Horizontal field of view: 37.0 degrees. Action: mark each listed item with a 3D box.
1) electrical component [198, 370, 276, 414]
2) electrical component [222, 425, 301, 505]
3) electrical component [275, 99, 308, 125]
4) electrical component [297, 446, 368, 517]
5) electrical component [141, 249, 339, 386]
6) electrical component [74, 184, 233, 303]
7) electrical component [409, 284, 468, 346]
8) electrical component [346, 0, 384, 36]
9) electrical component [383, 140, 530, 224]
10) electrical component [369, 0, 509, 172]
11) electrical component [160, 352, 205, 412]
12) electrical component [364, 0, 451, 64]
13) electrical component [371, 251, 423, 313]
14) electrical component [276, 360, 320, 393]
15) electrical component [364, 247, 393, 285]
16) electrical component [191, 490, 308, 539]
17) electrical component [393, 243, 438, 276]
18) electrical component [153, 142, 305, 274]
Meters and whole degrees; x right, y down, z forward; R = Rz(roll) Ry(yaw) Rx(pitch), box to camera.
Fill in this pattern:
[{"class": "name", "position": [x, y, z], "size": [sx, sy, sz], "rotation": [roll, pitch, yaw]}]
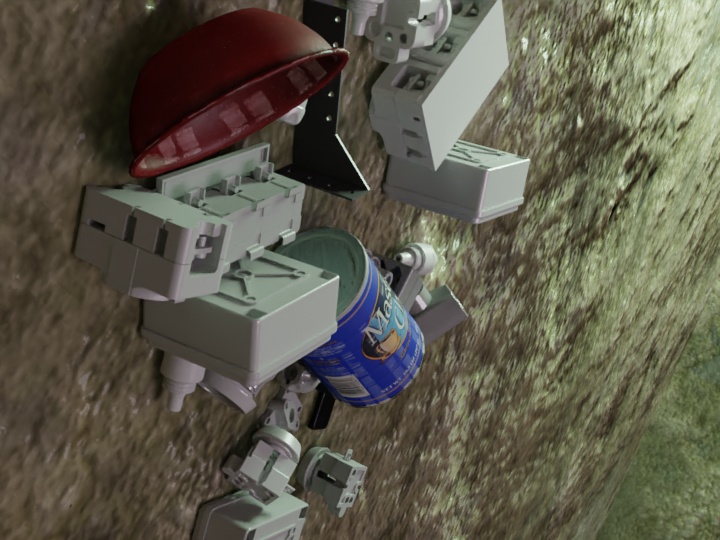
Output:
[{"class": "electrical component", "position": [-0.098, 0.079, 0.875], "size": [0.057, 0.058, 0.078], "rotation": [-55, 176, -16]}, {"class": "electrical component", "position": [-0.084, 0.176, 0.981], "size": [0.055, 0.066, 0.048], "rotation": [-60, -172, -34]}, {"class": "electrical component", "position": [-0.054, -0.144, 0.823], "size": [0.035, 0.035, 0.061], "rotation": [10, 98, -63]}, {"class": "electrical component", "position": [-0.031, 0.211, 1.105], "size": [0.048, 0.055, 0.066], "rotation": [25, 87, -63]}, {"class": "electrical component", "position": [-0.088, 0.028, 0.802], "size": [0.109, 0.109, 0.056], "rotation": [-29, 131, -52]}, {"class": "electrical component", "position": [-0.136, -0.016, 0.699], "size": [0.050, 0.089, 0.055], "rotation": [-11, 119, -59]}, {"class": "electrical component", "position": [0.064, 0.041, 1.156], "size": [0.077, 0.043, 0.079], "rotation": [-35, 110, 5]}, {"class": "electrical component", "position": [0.003, -0.221, 0.873], "size": [0.035, 0.035, 0.061], "rotation": [-25, 133, -55]}, {"class": "electrical component", "position": [0.096, -0.092, 1.062], "size": [0.109, 0.109, 0.056], "rotation": [-20, 124, -57]}, {"class": "electrical component", "position": [0.074, -0.182, 1.005], "size": [0.150, 0.062, 0.089], "rotation": [-55, 151, -25]}, {"class": "electrical component", "position": [-0.138, 0.080, 0.830], "size": [0.035, 0.035, 0.061], "rotation": [-12, 121, -60]}, {"class": "electrical component", "position": [0.042, -0.220, 0.923], "size": [0.057, 0.058, 0.078], "rotation": [-24, 130, -51]}, {"class": "electrical component", "position": [0.025, 0.021, 1.059], "size": [0.047, 0.066, 0.076], "rotation": [-63, 153, -12]}, {"class": "electrical component", "position": [-0.052, 0.098, 1.006], "size": [0.035, 0.035, 0.061], "rotation": [-68, 156, -1]}, {"class": "electrical component", "position": [0.000, 0.000, 0.999], "size": [0.048, 0.062, 0.048], "rotation": [-42, 144, -42]}, {"class": "electrical component", "position": [-0.108, 0.264, 0.997], "size": [0.109, 0.056, 0.108], "rotation": [-4, 113, -61]}, {"class": "electrical component", "position": [0.055, -0.011, 1.126], "size": [0.061, 0.035, 0.035], "rotation": [-1, 110, -59]}, {"class": "electrical component", "position": [-0.098, -0.040, 0.783], "size": [0.121, 0.063, 0.078], "rotation": [-29, 135, -53]}]
